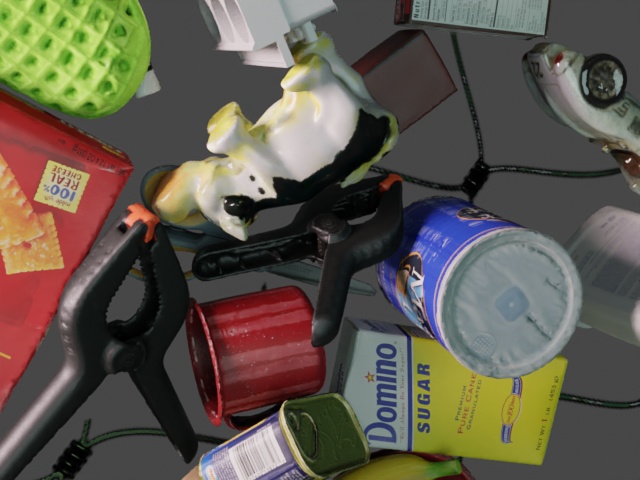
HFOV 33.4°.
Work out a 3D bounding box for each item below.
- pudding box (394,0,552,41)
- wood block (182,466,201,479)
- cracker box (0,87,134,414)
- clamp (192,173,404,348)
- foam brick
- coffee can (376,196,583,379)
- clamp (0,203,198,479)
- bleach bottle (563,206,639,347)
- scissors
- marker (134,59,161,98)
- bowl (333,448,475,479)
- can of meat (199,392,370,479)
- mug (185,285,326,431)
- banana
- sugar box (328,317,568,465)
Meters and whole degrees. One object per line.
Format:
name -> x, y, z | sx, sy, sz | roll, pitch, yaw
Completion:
pudding box -> 0.114, -0.195, 0.775 | 0.113, 0.039, 0.090 | 4, 100, -14
wood block -> -0.129, 0.281, 0.785 | 0.206, 0.090, 0.090 | -43, 109, -3
cracker box -> -0.246, 0.002, 0.705 | 0.164, 0.072, 0.214 | 28, 94, -19
clamp -> -0.005, 0.001, 0.756 | 0.120, 0.171, 0.039 | 25, 134, 19
foam brick -> 0.049, -0.109, 0.769 | 0.078, 0.053, 0.051 | -37, 108, -3
coffee can -> 0.109, 0.029, 0.766 | 0.102, 0.140, 0.103 | -3, 102, -14
clamp -> -0.132, 0.078, 0.735 | 0.164, 0.036, 0.210 | 7, 108, -42
bleach bottle -> 0.253, 0.043, 0.748 | 0.068, 0.251, 0.102 | 39, 90, -18
scissors -> -0.051, -0.005, 0.783 | 0.201, 0.016, 0.096 | 1, 101, -15
marker -> -0.139, -0.157, 0.727 | 0.020, 0.020, 0.121 | -22, 106, -9
bowl -> 0.069, 0.249, 0.848 | 0.162, 0.055, 0.162 | -3, 103, -14
can of meat -> -0.026, 0.154, 0.758 | 0.084, 0.102, 0.057 | -32, 74, 22
mug -> -0.046, 0.089, 0.771 | 0.081, 0.093, 0.117 | -11, 120, -17
banana -> 0.013, 0.197, 0.771 | 0.197, 0.070, 0.037 | -24, 90, -35
sugar box -> 0.097, 0.119, 0.833 | 0.176, 0.048, 0.093 | 8, 100, -17
